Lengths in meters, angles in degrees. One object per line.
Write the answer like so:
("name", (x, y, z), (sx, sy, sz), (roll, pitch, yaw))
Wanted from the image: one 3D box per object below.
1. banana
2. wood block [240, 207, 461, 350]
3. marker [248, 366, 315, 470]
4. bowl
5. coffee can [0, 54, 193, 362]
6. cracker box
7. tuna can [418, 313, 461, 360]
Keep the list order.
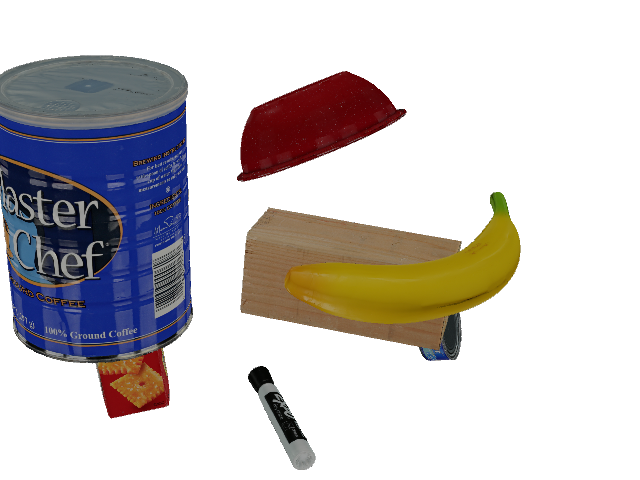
("banana", (0.069, 0.022, 0.700), (0.197, 0.037, 0.070), (-18, 50, -36))
("wood block", (0.031, 0.037, 1.091), (0.206, 0.091, 0.090), (11, 22, 10))
("marker", (-0.033, 0.139, 0.857), (0.020, 0.020, 0.121), (0, 28, -23))
("bowl", (-0.009, -0.108, 0.943), (0.162, 0.055, 0.162), (-22, 9, 4))
("coffee can", (-0.122, -0.019, 0.583), (0.103, 0.140, 0.103), (1, 26, -1))
("cracker box", (-0.209, 0.046, 1.093), (0.072, 0.214, 0.164), (-10, 34, -11))
("tuna can", (0.140, 0.100, 1.266), (0.034, 0.086, 0.086), (-6, -2, 22))
